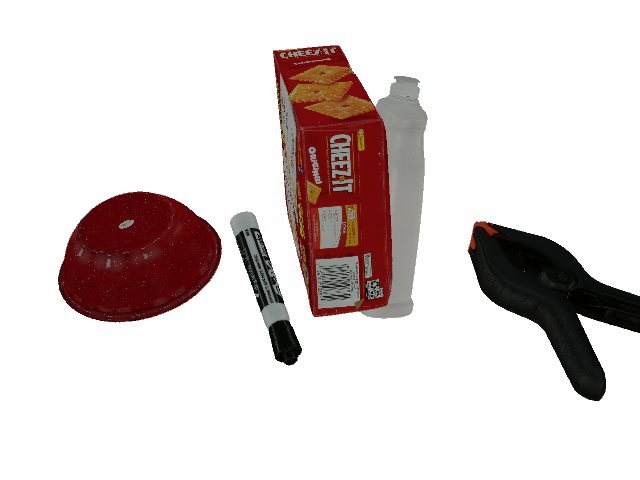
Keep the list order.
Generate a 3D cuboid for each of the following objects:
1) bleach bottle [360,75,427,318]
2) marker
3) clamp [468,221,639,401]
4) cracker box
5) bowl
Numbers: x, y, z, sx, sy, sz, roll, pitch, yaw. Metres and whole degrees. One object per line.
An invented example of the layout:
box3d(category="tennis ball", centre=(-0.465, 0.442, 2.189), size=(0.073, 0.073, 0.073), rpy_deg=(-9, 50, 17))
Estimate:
box3d(category="bleach bottle", centre=(0.075, -0.049, 1.152), size=(0.068, 0.251, 0.103), rpy_deg=(-1, 22, -26))
box3d(category="marker", centre=(-0.037, 0.032, 0.732), size=(0.020, 0.121, 0.020), rpy_deg=(-15, -33, -10))
box3d(category="clamp", centre=(0.180, 0.039, 0.761), size=(0.120, 0.039, 0.172), rpy_deg=(-10, 43, -33))
box3d(category="cracker box", centre=(0.008, -0.059, 0.909), size=(0.072, 0.164, 0.214), rpy_deg=(-6, 26, -5))
box3d(category="bowl", centre=(-0.178, 0.003, 1.017), size=(0.162, 0.055, 0.162), rpy_deg=(-6, 41, 5))
